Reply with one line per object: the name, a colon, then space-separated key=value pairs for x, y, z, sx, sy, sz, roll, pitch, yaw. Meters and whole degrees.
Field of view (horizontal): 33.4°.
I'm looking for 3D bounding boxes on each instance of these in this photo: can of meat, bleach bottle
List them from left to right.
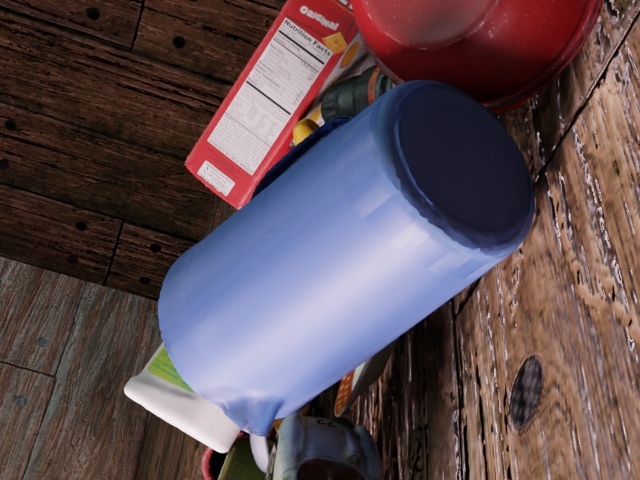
can of meat: x=-0.062 y=0.220 z=0.855 sx=0.102 sy=0.057 sz=0.084 roll=-70 pitch=-4 yaw=-57
bleach bottle: x=-0.053 y=0.045 z=0.884 sx=0.103 sy=0.068 sz=0.250 roll=20 pitch=72 yaw=41

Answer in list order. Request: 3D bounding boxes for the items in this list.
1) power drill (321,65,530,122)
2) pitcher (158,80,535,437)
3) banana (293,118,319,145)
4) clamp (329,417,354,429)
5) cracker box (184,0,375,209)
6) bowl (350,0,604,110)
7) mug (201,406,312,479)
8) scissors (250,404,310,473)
power drill: x=0.052 y=-0.161 z=0.690 sx=0.185 sy=0.057 sz=0.187 roll=-4 pitch=99 yaw=52
pitcher: x=0.011 y=0.001 z=0.647 sx=0.144 sy=0.149 sz=0.243 roll=-31 pitch=-5 yaw=-43
banana: x=0.008 y=0.006 z=0.833 sx=0.037 sy=0.069 sz=0.198 roll=-1 pitch=87 yaw=50
clamp: x=-0.012 y=0.209 z=0.798 sx=0.120 sy=0.039 sz=0.171 roll=105 pitch=179 yaw=-68
cracker box: x=-0.010 y=-0.135 z=0.905 sx=0.214 sy=0.072 sz=0.164 roll=-56 pitch=-9 yaw=16
bowl: x=0.072 y=-0.150 z=0.586 sx=0.055 sy=0.162 sz=0.162 roll=-13 pitch=-52 yaw=-56
mug: x=-0.048 y=0.185 z=0.943 sx=0.081 sy=0.093 sz=0.117 roll=-78 pitch=-26 yaw=-56
scissors: x=-0.054 y=0.120 z=0.787 sx=0.201 sy=0.016 sz=0.096 roll=34 pitch=-121 yaw=-61
